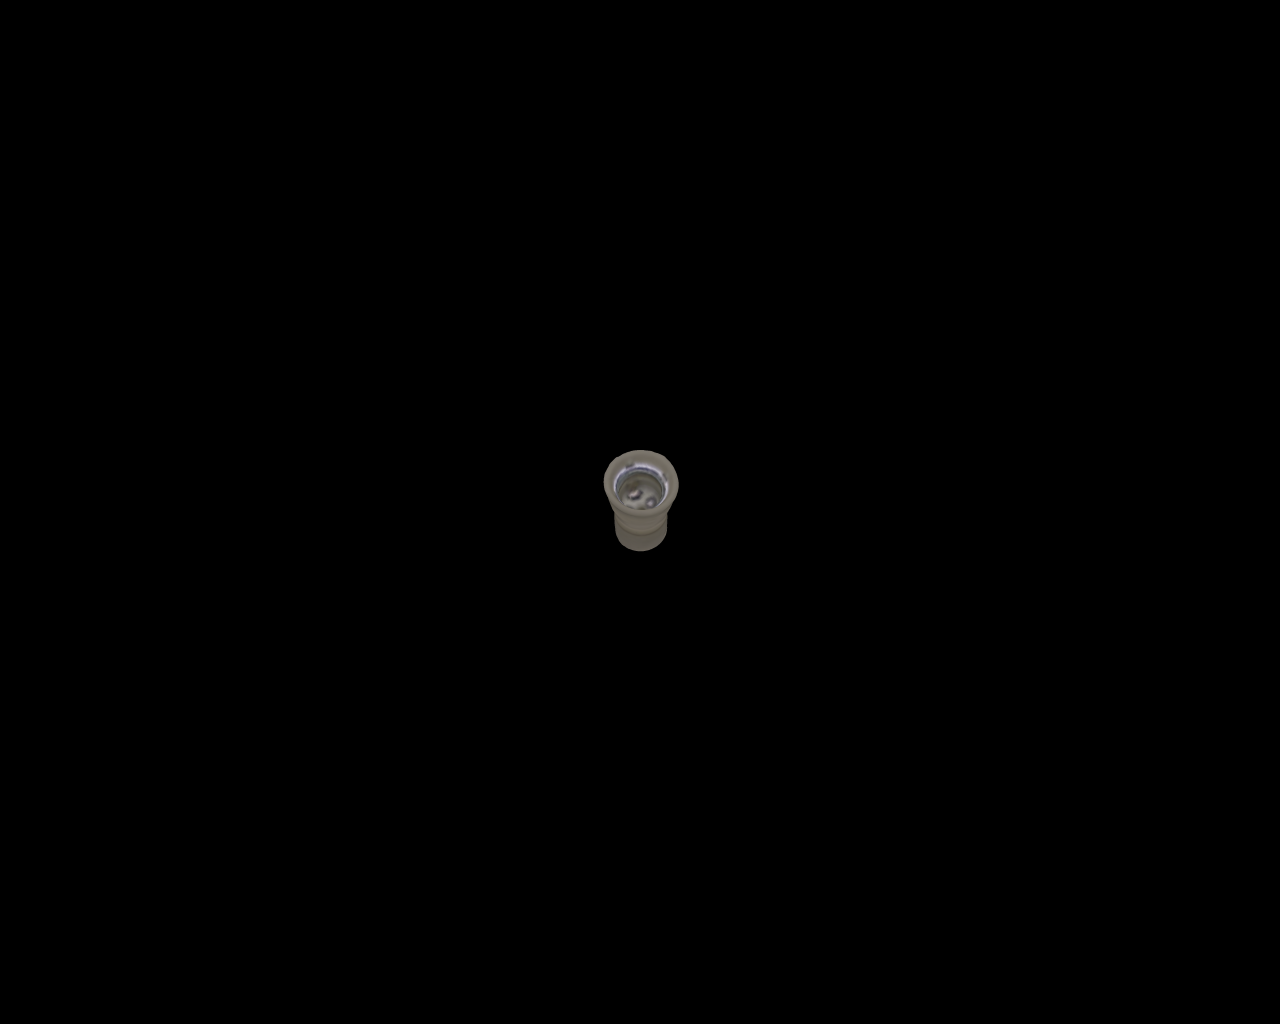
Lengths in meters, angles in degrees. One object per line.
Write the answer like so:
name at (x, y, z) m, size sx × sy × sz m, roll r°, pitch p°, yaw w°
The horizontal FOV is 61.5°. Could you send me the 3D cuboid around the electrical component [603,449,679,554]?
electrical component at (0.001, -0.003, 0.650) m, size 0.044 × 0.044 × 0.065 m, roll 0°, pitch -29°, yaw 0°
